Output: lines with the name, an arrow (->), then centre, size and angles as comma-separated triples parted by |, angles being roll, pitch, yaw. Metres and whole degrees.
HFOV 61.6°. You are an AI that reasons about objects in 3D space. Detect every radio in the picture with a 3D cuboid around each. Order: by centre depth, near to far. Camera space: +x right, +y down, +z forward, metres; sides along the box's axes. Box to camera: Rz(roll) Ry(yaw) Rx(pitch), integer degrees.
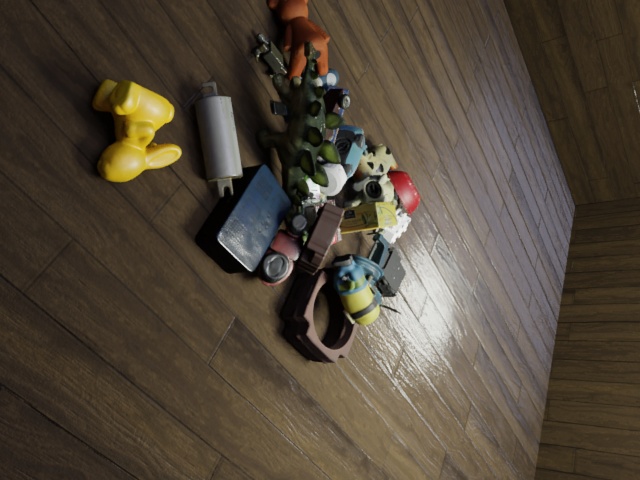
radio -> -0.160, -0.044, 1.175 | 0.131, 0.073, 0.229 | 53, 49, -34

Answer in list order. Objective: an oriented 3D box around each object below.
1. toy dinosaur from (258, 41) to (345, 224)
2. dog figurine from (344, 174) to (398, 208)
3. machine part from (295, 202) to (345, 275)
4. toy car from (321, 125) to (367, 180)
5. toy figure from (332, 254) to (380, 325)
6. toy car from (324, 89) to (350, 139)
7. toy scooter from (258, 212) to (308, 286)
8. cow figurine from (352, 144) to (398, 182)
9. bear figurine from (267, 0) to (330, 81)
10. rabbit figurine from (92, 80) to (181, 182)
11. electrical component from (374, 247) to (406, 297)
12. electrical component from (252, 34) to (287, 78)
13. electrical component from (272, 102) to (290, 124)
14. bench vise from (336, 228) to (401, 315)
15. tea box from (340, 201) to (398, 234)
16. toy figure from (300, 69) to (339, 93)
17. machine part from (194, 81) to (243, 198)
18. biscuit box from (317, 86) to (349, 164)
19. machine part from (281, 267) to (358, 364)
toy dinosaur -> -0.048, -0.213, 1.239 | 0.105, 0.199, 0.470 | -18, 132, -38
dog figurine -> 0.181, -0.133, 1.540 | 0.190, 0.172, 0.121 | -26, 77, -49
machine part -> -0.003, -0.004, 1.255 | 0.056, 0.179, 0.179 | 25, 58, -4
toy car -> 0.070, -0.225, 1.468 | 0.102, 0.109, 0.161 | 39, 63, -62
toy figure -> 0.084, 0.124, 1.301 | 0.082, 0.089, 0.180 | -32, 112, -44
toy car -> 0.012, -0.290, 1.344 | 0.053, 0.089, 0.202 | 44, 62, -50
toy scooter -> -0.086, 0.027, 1.235 | 0.075, 0.135, 0.184 | 30, 75, -6
cow figurine -> 0.151, -0.225, 1.580 | 0.195, 0.086, 0.127 | -48, 119, -47
bear figurine -> -0.057, -0.521, 1.364 | 0.120, 0.131, 0.196 | -20, 67, -17
rabbit figurine -> -0.338, -0.182, 0.964 | 0.162, 0.122, 0.173 | 26, 79, -57
electrical component -> 0.199, 0.088, 1.613 | 0.134, 0.058, 0.115 | 57, 43, -30
electrical component -> -0.123, -0.441, 1.306 | 0.102, 0.045, 0.078 | 41, 27, -43
electrical component -> -0.066, -0.333, 1.356 | 0.119, 0.048, 0.074 | -5, 88, -53
bench vise -> 0.141, 0.084, 1.486 | 0.223, 0.129, 0.240 | 40, 65, -34
tea box -> 0.108, -0.057, 1.431 | 0.098, 0.170, 0.068 | -9, 92, -50
toy figure -> -0.007, -0.421, 1.435 | 0.154, 0.058, 0.064 | -37, 99, -45
machine part -> -0.212, -0.211, 1.129 | 0.079, 0.079, 0.243 | -10, 92, -52
biscuit box -> 0.022, -0.305, 1.416 | 0.062, 0.059, 0.202 | 105, 0, -73
machine part -> 0.005, 0.186, 1.333 | 0.201, 0.087, 0.201 | 48, 49, -34
